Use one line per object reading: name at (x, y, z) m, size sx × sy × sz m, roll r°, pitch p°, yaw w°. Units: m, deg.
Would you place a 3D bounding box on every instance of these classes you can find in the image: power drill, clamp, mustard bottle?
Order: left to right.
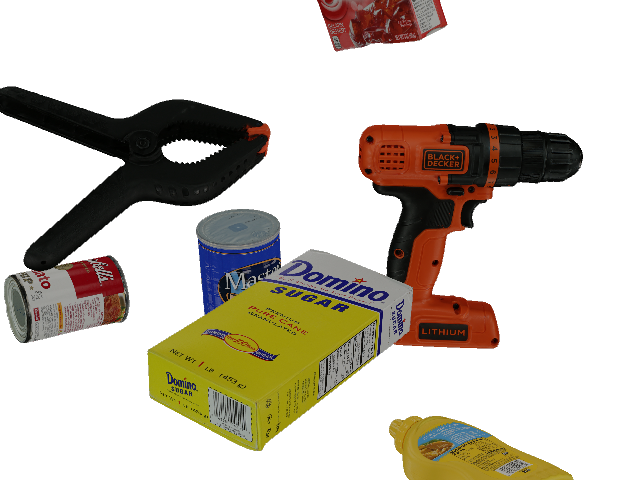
clamp at (-0.139, -0.054, 0.811) m, size 0.209 × 0.164 × 0.036 m, roll -4°, pitch -31°, yaw -13°
mustard bottle at (0.135, 0.211, 1.005) m, size 0.096 × 0.058 × 0.192 m, roll -15°, pitch 24°, yaw -36°
power drill at (0.120, -0.006, 0.892) m, size 0.184 × 0.188 × 0.057 m, roll 2°, pitch 14°, yaw -1°

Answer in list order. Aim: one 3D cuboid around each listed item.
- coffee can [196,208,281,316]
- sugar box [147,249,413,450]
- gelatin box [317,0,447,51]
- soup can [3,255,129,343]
coffee can at (-0.098, 0.045, 1.331) m, size 0.103 × 0.140 × 0.103 m, roll -2°, pitch 26°, yaw 1°
sugar box at (-0.022, 0.066, 0.721) m, size 0.093 × 0.048 × 0.175 m, roll 21°, pitch 36°, yaw 30°
gelatin box at (0.032, -0.162, 0.681) m, size 0.030 × 0.073 × 0.089 m, roll -33°, pitch 23°, yaw -31°
soup can at (-0.246, 0.057, 1.032) m, size 0.102 × 0.068 × 0.069 m, roll -12°, pitch 6°, yaw -32°
